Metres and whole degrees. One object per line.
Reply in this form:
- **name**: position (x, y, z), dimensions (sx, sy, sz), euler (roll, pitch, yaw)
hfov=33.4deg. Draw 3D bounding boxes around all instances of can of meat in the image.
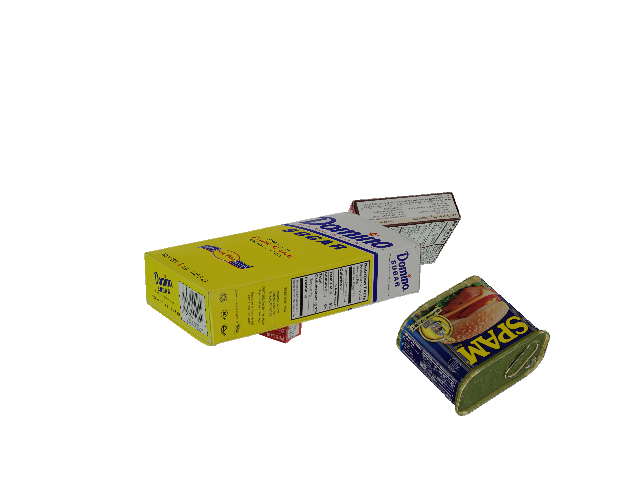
- **can of meat**: position (0.128, 0.086, 0.907), dimensions (0.102, 0.057, 0.084), euler (-27, 53, -26)

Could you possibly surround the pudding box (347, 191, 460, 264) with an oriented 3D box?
- **pudding box**: position (0.077, -0.008, 1.102), dimensions (0.113, 0.039, 0.090), euler (-7, -31, -20)

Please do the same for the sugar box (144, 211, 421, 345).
- **sugar box**: position (-0.025, 0.022, 0.753), dimensions (0.175, 0.048, 0.093), euler (-15, 25, -32)

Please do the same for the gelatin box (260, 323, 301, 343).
- **gelatin box**: position (-0.058, 0.044, 0.960), dimensions (0.089, 0.073, 0.030), euler (16, 22, 27)
